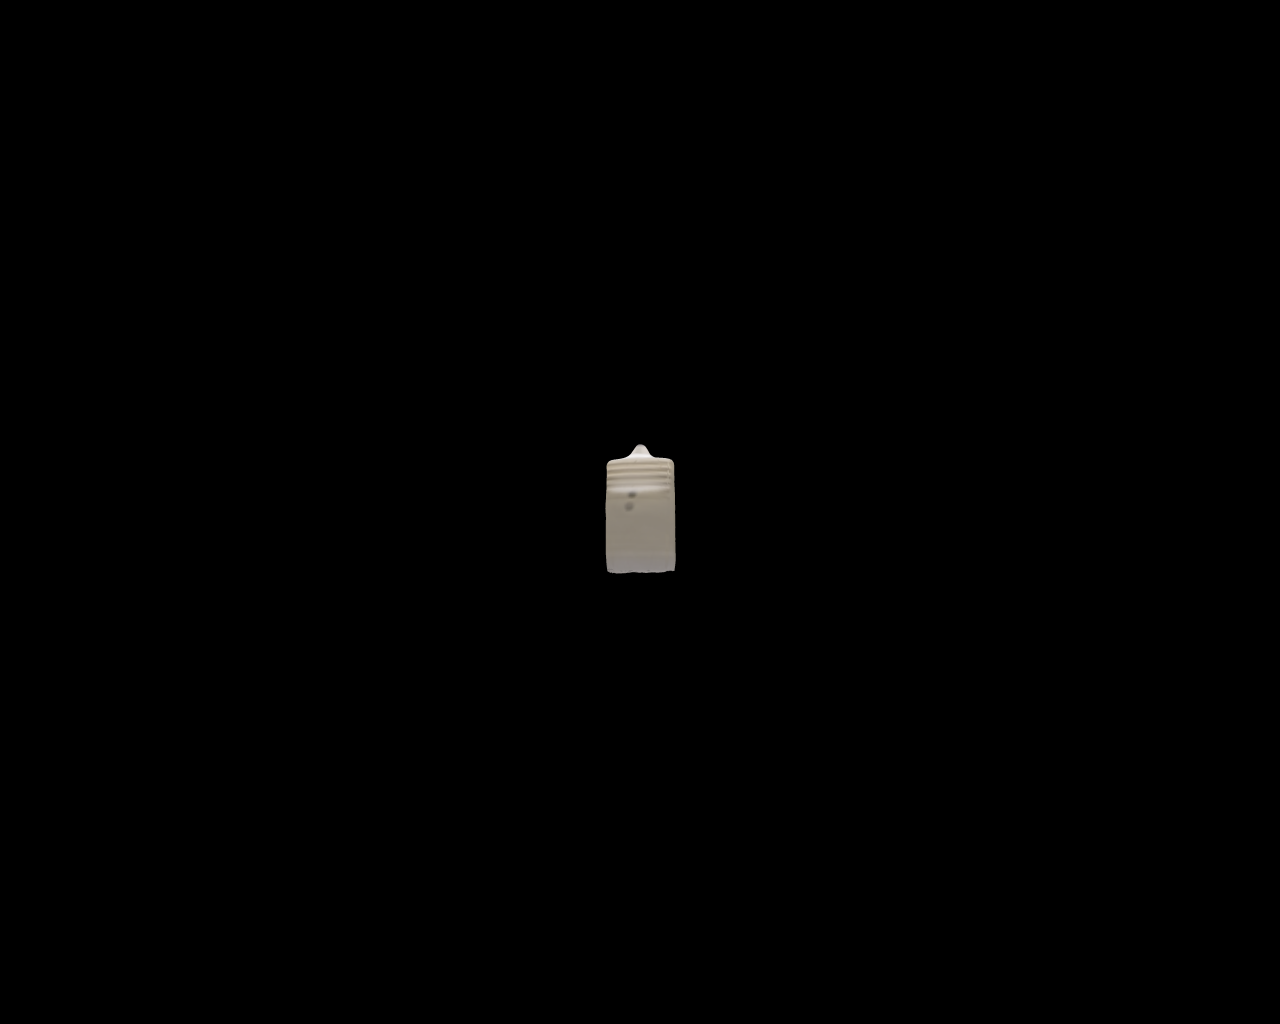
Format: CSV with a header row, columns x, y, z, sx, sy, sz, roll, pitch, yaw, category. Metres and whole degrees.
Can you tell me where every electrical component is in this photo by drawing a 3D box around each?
x,y,z,sx,sy,sz,roll,pitch,yaw,category
0.001,-0.003,0.650,0.043,0.081,0.043,0,-5,0,electrical component
